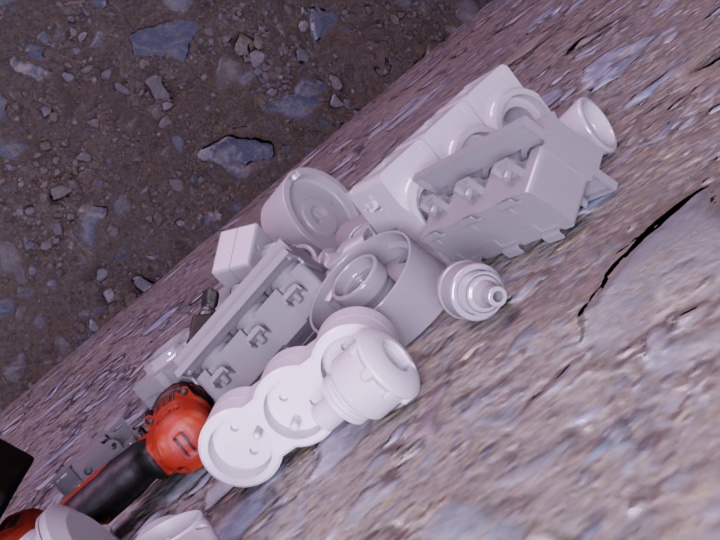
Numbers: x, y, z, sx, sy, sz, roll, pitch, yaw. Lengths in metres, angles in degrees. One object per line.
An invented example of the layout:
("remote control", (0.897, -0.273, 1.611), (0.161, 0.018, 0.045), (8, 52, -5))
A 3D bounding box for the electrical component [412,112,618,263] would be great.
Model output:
("electrical component", (0.094, -0.047, 0.702), (0.121, 0.079, 0.063), (-23, 40, 57))

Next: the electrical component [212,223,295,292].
("electrical component", (-0.077, -0.005, 0.935), (0.077, 0.065, 0.047), (-12, 49, 25))

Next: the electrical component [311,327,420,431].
("electrical component", (-0.001, 0.066, 0.603), (0.062, 0.048, 0.048), (-42, 8, 23))

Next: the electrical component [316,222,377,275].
("electrical component", (0.000, 0.000, 0.857), (0.057, 0.058, 0.078), (-31, 12, 26))

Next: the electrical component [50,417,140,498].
("electrical component", (-0.221, 0.170, 0.930), (0.081, 0.042, 0.064), (-43, 12, -19))

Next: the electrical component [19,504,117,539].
("electrical component", (-0.156, 0.171, 0.583), (0.051, 0.080, 0.080), (-43, 10, -1))

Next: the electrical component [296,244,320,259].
("electrical component", (-0.032, 0.008, 0.909), (0.044, 0.065, 0.044), (-16, 64, 35))

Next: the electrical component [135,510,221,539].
("electrical component", (-0.103, 0.157, 0.529), (0.079, 0.044, 0.077), (-28, 6, -18))

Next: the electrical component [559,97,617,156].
("electrical component", (0.148, -0.090, 0.766), (0.055, 0.045, 0.045), (-32, 12, 33))

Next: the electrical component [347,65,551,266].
("electrical component", (0.079, -0.074, 0.810), (0.150, 0.089, 0.062), (-44, 11, -26))

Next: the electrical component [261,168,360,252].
("electrical component", (-0.053, -0.046, 1.123), (0.060, 0.108, 0.108), (-39, 8, 37))

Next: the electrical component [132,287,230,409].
("electrical component", (-0.121, 0.059, 1.018), (0.105, 0.060, 0.186), (-29, 14, 43))

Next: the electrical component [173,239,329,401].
("electrical component", (-0.070, 0.045, 0.799), (0.121, 0.063, 0.079), (-48, -20, 7))

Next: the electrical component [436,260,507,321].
("electrical component", (0.068, 0.013, 0.621), (0.035, 0.035, 0.061), (-40, 13, -10))

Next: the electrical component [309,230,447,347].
("electrical component", (0.016, 0.023, 0.733), (0.099, 0.064, 0.099), (-35, 28, 22))

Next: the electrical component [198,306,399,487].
("electrical component", (-0.036, 0.073, 0.670), (0.138, 0.052, 0.073), (-37, 10, 11))

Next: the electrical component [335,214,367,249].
("electrical component", (0.018, -0.035, 0.984), (0.079, 0.044, 0.077), (-39, 10, -4))
